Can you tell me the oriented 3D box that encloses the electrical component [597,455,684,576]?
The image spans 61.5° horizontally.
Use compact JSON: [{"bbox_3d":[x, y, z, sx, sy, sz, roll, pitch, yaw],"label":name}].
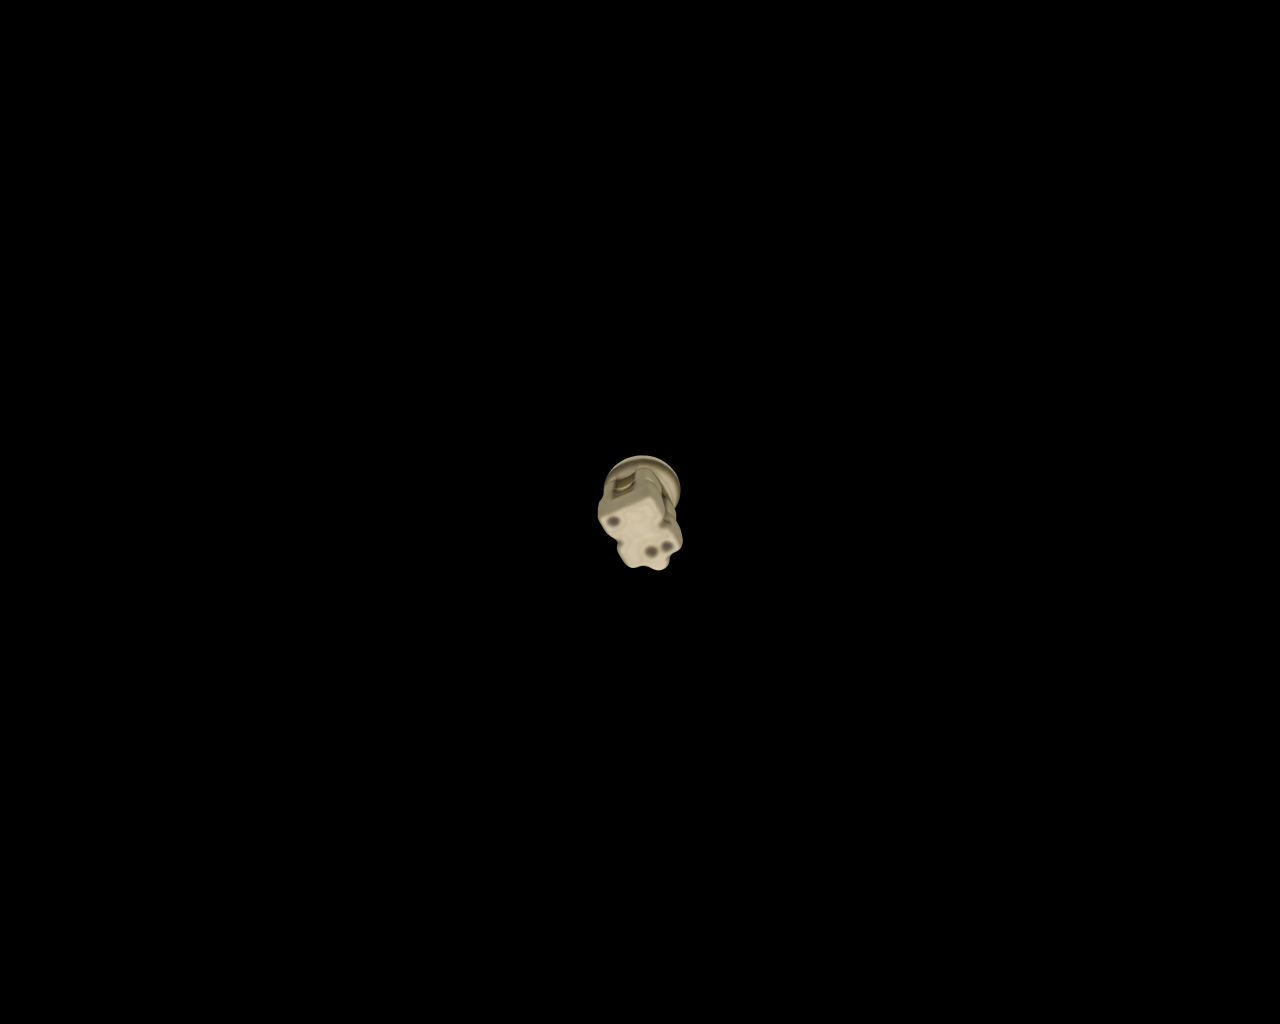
[{"bbox_3d":[0.001,-0.003,0.650,0.048,0.066,0.055,-21,32,14],"label":"electrical component"}]
